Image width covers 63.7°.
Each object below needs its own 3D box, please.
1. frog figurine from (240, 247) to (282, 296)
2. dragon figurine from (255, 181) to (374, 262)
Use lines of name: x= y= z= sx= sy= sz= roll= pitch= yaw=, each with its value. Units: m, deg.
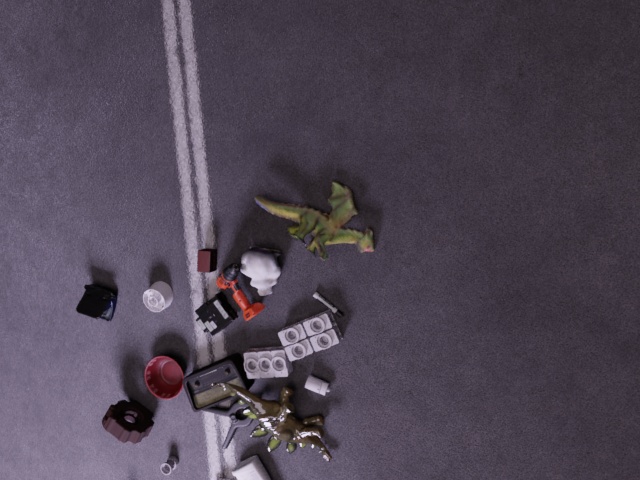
frog figurine: x=-0.199 y=0.105 z=1.717 sx=0.137 sy=0.122 sz=0.160 roll=8 pitch=85 yaw=-5
dragon figurine: x=0.005 y=-0.084 z=1.674 sx=0.412 sy=0.121 sz=0.243 roll=42 pitch=86 yaw=7
